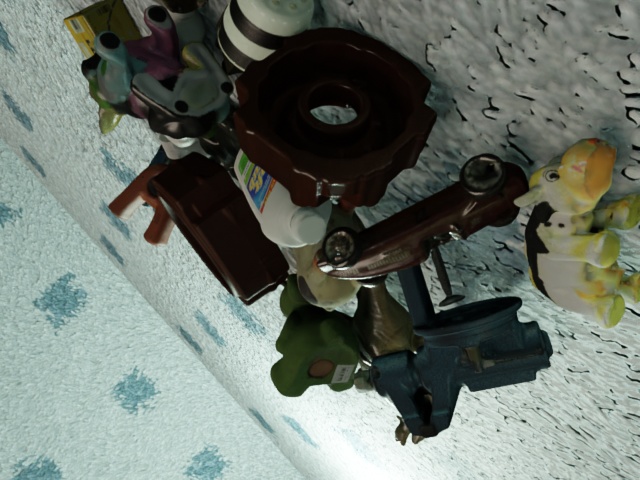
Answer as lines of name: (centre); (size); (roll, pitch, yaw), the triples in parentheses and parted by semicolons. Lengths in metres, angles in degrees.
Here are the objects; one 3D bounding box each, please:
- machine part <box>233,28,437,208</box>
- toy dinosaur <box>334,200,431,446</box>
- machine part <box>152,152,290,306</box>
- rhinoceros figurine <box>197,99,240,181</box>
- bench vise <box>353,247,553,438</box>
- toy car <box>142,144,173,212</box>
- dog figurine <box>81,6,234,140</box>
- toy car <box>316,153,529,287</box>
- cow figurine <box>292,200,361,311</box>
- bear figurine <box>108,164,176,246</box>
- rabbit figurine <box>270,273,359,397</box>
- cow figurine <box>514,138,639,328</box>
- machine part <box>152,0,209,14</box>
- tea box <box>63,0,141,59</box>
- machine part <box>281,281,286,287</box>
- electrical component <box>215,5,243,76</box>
machine part: (0.012, -0.111, 0.484); (0.179, 0.179, 0.056); (39, 157, 17)
toy dinosaur: (0.095, 0.144, 0.794); (0.199, 0.105, 0.470); (29, 138, 43)
machine part: (-0.144, -0.015, 0.768); (0.202, 0.087, 0.200); (30, 153, 53)
rhinoceros figurine: (-0.122, -0.140, 0.770); (0.112, 0.073, 0.190); (45, 155, -18)
bench vise: (0.126, 0.085, 0.604); (0.224, 0.129, 0.240); (-18, 87, 31)
toy car: (-0.293, -0.115, 1.050); (0.103, 0.109, 0.162); (32, 148, -21)
dog figurine: (-0.221, -0.183, 0.690); (0.191, 0.108, 0.219); (45, 153, -12)
toy car: (0.093, -0.007, 0.490); (0.089, 0.202, 0.053); (34, -148, -61)
cow figurine: (-0.001, -0.002, 0.655); (0.127, 0.085, 0.195); (115, 152, -42)
bear figurine: (-0.243, -0.064, 0.927); (0.120, 0.132, 0.196); (36, -177, 11)
rabbit figurine: (-0.021, 0.113, 0.767); (0.170, 0.121, 0.158); (-118, 27, -49)
cow figurine: (0.206, -0.012, 0.443); (0.098, 0.068, 0.167); (22, 145, 53)
machine part: (-0.204, -0.328, 0.616); (0.243, 0.079, 0.079); (36, 152, 23)
tea box: (-0.322, -0.289, 0.863); (0.098, 0.068, 0.169); (20, 144, 45)
machine part: (-0.072, 0.047, 0.992); (0.084, 0.039, 0.138); (34, 155, 44)
electrical component: (-0.087, -0.224, 0.623); (0.102, 0.045, 0.078); (-29, 74, 62)
